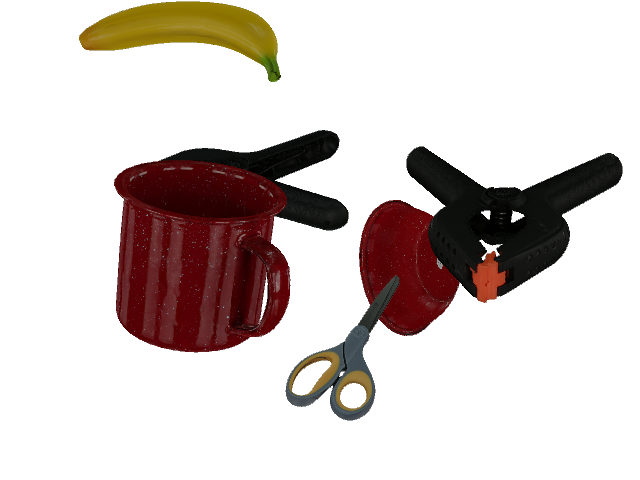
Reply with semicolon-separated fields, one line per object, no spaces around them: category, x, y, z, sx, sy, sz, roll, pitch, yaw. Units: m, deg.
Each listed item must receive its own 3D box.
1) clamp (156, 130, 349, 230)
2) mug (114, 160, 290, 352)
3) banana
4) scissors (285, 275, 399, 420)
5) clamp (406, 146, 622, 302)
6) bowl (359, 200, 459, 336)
clamp;-0.059;-0.051;0.837;0.171;0.039;0.120;4;31;4
mug;-0.061;0.013;0.583;0.117;0.081;0.093;25;27;35
banana;-0.118;-0.187;0.958;0.198;0.037;0.069;11;47;17
scissors;0.050;0.112;1.091;0.096;0.016;0.201;34;53;28
clamp;0.120;-0.021;0.760;0.165;0.036;0.209;6;28;20
bowl;0.116;0.029;1.241;0.055;0.162;0.161;-10;-6;40
